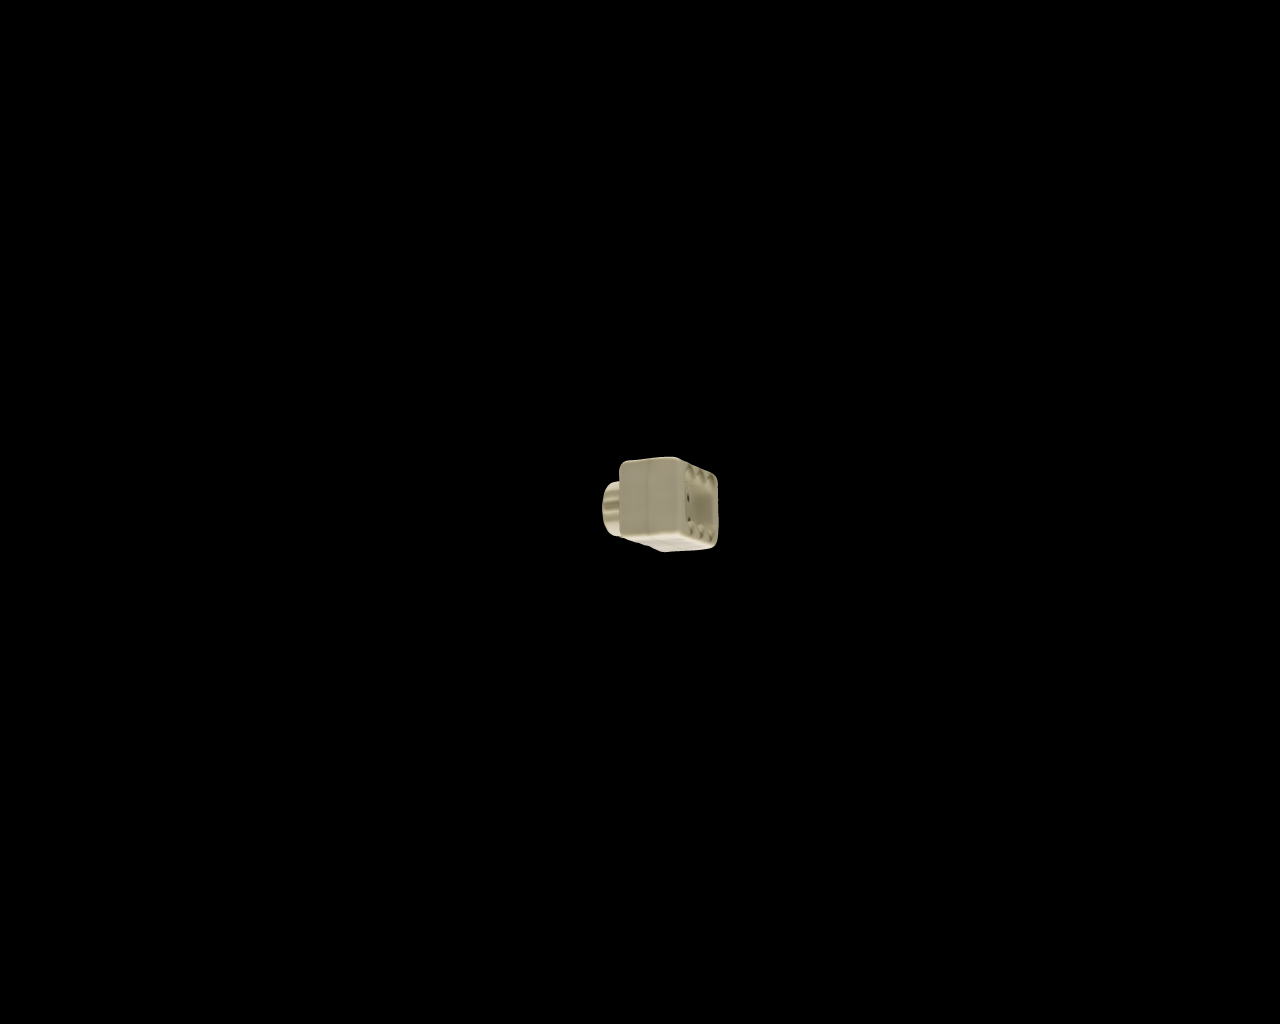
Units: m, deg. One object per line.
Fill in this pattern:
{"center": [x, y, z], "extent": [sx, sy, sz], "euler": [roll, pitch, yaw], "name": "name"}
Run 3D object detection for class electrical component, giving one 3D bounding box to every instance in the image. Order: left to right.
{"center": [0.001, -0.003, 0.650], "extent": [0.077, 0.047, 0.065], "euler": [-4, -10, 23], "name": "electrical component"}
